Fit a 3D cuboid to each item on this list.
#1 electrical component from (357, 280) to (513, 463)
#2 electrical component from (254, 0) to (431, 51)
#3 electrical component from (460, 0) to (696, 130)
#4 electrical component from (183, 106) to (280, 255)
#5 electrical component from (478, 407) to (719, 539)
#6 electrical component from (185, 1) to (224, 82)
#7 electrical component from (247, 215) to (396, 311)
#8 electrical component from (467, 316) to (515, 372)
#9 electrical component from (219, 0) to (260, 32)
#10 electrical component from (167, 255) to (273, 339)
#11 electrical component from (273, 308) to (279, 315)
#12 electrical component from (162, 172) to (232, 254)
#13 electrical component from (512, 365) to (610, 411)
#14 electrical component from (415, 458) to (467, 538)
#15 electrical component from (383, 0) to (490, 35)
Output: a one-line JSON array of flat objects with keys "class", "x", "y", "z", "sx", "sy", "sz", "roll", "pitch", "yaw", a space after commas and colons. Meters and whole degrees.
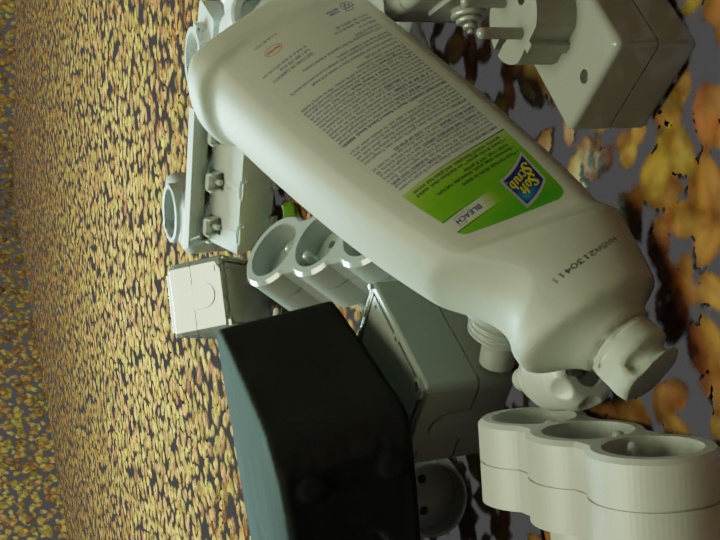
[{"class": "electrical component", "x": 0.038, "y": 0.048, "z": 0.583, "sx": 0.096, "sy": 0.061, "sz": 0.061, "roll": -117, "pitch": 31, "yaw": -43}, {"class": "electrical component", "x": -0.010, "y": -0.117, "z": 0.618, "sx": 0.060, "sy": 0.108, "sz": 0.108, "roll": 51, "pitch": -165, "yaw": -54}, {"class": "electrical component", "x": 0.078, "y": -0.102, "z": 0.437, "sx": 0.047, "sy": 0.076, "sz": 0.083, "roll": 113, "pitch": 145, "yaw": -49}, {"class": "electrical component", "x": -0.104, "y": -0.079, "z": 0.891, "sx": 0.063, "sy": 0.079, "sz": 0.121, "roll": 25, "pitch": 122, "yaw": 31}, {"class": "electrical component", "x": 0.099, "y": 0.104, "z": 0.457, "sx": 0.138, "sy": 0.052, "sz": 0.073, "roll": -179, "pitch": 85, "yaw": -68}, {"class": "electrical component", "x": -0.117, "y": -0.180, "z": 0.922, "sx": 0.050, "sy": 0.056, "sz": 0.089, "roll": -122, "pitch": 34, "yaw": -48}, {"class": "electrical component", "x": 0.000, "y": 0.000, "z": 0.660, "sx": 0.138, "sy": 0.074, "sz": 0.052, "roll": -11, "pitch": 51, "yaw": 46}, {"class": "electrical component", "x": 0.071, "y": 0.020, "z": 0.521, "sx": 0.043, "sy": 0.043, "sz": 0.062, "roll": -127, "pitch": 37, "yaw": -53}, {"class": "electrical component", "x": -0.086, "y": -0.185, "z": 0.849, "sx": 0.074, "sy": 0.052, "sz": 0.138, "roll": 154, "pitch": 110, "yaw": -66}, {"class": "electrical component", "x": -0.116, "y": 0.026, "z": 0.918, "sx": 0.096, "sy": 0.061, "sz": 0.061, "roll": 11, "pitch": -111, "yaw": -66}, {"class": "electrical component", "x": -0.068, "y": 0.069, "z": 0.867, "sx": 0.077, "sy": 0.043, "sz": 0.079, "roll": -128, "pitch": 39, "yaw": -53}, {"class": "electrical component", "x": -0.155, "y": -0.056, "z": 1.035, "sx": 0.095, "sy": 0.059, "sz": 0.053, "roll": -130, "pitch": 41, "yaw": -54}, {"class": "electrical component", "x": 0.089, "y": 0.048, "z": 0.494, "sx": 0.061, "sy": 0.035, "sz": 0.035, "roll": 153, "pitch": 110, "yaw": -68}, {"class": "electrical component", "x": 0.027, "y": 0.112, "z": 0.644, "sx": 0.077, "sy": 0.044, "sz": 0.079, "roll": -178, "pitch": 84, "yaw": -68}, {"class": "electrical component", "x": 0.044, "y": -0.159, "z": 0.525, "sx": 0.061, "sy": 0.062, "sz": 0.096, "roll": 164, "pitch": 101, "yaw": -67}]
